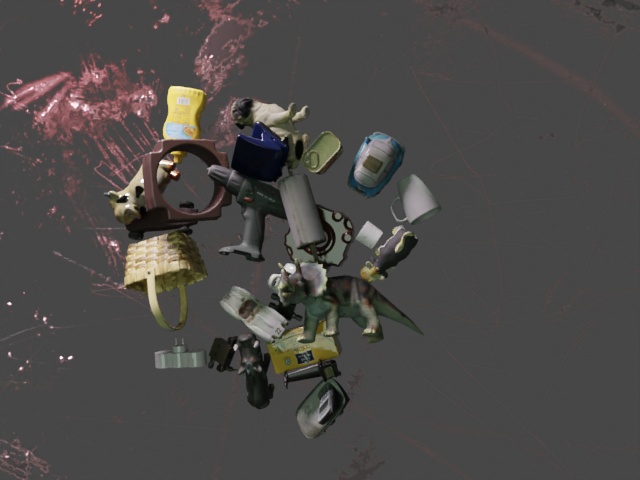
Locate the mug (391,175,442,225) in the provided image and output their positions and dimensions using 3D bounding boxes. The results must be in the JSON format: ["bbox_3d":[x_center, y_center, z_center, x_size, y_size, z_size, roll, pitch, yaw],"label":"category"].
[{"bbox_3d":[0.221,-0.095,1.294,0.110,0.080,0.107,-27,75,14],"label":"mug"}]

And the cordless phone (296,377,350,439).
[{"bbox_3d":[0.001,0.418,1.278,0.089,0.184,0.146,41,96,2],"label":"cordless phone"}]

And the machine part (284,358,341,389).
[{"bbox_3d":[-0.022,0.323,1.301,0.139,0.084,0.039,-15,53,5],"label":"machine part"}]

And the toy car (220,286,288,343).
[{"bbox_3d":[-0.165,0.183,1.334,0.202,0.056,0.073,29,74,32],"label":"toy car"}]

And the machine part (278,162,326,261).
[{"bbox_3d":[-0.044,-0.067,1.280,0.079,0.079,0.243,-19,83,9],"label":"machine part"}]

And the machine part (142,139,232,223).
[{"bbox_3d":[-0.328,-0.144,1.327,0.201,0.087,0.201,-6,89,-31],"label":"machine part"}]

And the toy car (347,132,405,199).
[{"bbox_3d":[0.130,-0.183,1.291,0.109,0.103,0.161,34,94,8],"label":"toy car"}]

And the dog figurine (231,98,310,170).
[{"bbox_3d":[-0.134,-0.268,1.346,0.191,0.121,0.172,5,89,23],"label":"dog figurine"}]

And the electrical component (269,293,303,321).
[{"bbox_3d":[-0.084,0.170,1.354,0.094,0.021,0.063,25,132,8],"label":"electrical component"}]

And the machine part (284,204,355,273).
[{"bbox_3d":[-0.003,-0.004,1.338,0.179,0.056,0.179,0,91,11],"label":"machine part"}]

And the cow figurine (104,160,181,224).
[{"bbox_3d":[-0.460,-0.127,1.374,0.127,0.085,0.195,21,69,15],"label":"cow figurine"}]

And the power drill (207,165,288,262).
[{"bbox_3d":[-0.187,-0.058,1.314,0.232,0.086,0.207,16,73,-17],"label":"power drill"}]

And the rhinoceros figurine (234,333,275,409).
[{"bbox_3d":[-0.168,0.324,1.342,0.073,0.112,0.190,-7,97,11],"label":"rhinoceros figurine"}]

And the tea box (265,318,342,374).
[{"bbox_3d":[-0.040,0.261,1.341,0.170,0.068,0.098,-19,88,8],"label":"tea box"}]

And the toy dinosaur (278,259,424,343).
[{"bbox_3d":[0.060,0.144,1.276,0.405,0.131,0.192,6,68,-30],"label":"toy dinosaur"}]

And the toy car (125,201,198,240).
[{"bbox_3d":[-0.412,-0.050,1.406,0.202,0.053,0.089,-5,69,8],"label":"toy car"}]

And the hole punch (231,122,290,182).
[{"bbox_3d":[-0.143,-0.200,1.274,0.116,0.092,0.142,38,135,13],"label":"hole punch"}]

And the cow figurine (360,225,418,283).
[{"bbox_3d":[0.165,0.043,1.290,0.068,0.098,0.167,41,97,0],"label":"cow figurine"}]

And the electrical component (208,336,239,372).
[{"bbox_3d":[-0.243,0.294,1.389,0.078,0.045,0.102,17,91,37],"label":"electrical component"}]
